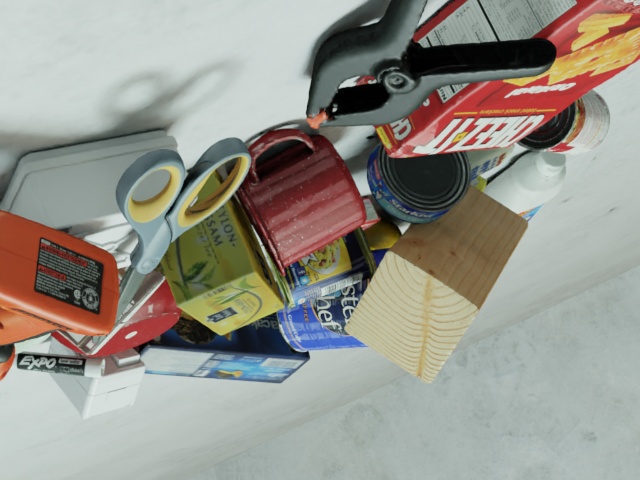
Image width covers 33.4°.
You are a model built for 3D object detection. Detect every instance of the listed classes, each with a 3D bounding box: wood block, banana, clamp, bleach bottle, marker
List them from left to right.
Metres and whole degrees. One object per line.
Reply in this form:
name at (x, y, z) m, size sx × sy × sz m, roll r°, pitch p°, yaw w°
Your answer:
marker at (-0.263, 0.114, 0.998) m, size 0.121 × 0.020 × 0.020 m, roll 6°, pitch 164°, yaw 0°
banana at (0.063, 0.006, 1.214) m, size 0.069 × 0.037 × 0.198 m, roll -24°, pitch 166°, yaw -7°
clamp at (0.048, -0.122, 0.676) m, size 0.172 × 0.039 × 0.120 m, roll -19°, pitch 132°, yaw 32°
wood block at (0.112, 0.029, 0.966) m, size 0.091 × 0.090 × 0.205 m, roll -62°, pitch 171°, yaw 29°
bleach bottle at (0.213, -0.037, 1.261) m, size 0.102 × 0.068 × 0.251 m, roll -20°, pitch 164°, yaw -24°

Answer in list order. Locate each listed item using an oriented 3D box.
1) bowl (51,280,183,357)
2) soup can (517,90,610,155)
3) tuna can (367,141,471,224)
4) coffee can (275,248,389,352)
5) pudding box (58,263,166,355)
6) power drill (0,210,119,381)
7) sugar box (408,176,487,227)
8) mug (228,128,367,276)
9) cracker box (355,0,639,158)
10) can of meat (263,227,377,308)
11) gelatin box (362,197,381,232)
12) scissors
bowl at (-0.182, 0.064, 0.982) m, size 0.162 × 0.055 × 0.162 m, roll -23°, pitch 166°, yaw -6°
soup can at (0.217, -0.113, 0.973) m, size 0.069 × 0.068 × 0.102 m, roll -32°, pitch 165°, yaw 29°
tuna can at (0.084, -0.058, 0.915) m, size 0.086 × 0.086 × 0.034 m, roll -18°, pitch 167°, yaw -24°
coffee can at (0.038, 0.063, 1.118) m, size 0.141 × 0.103 × 0.102 m, roll -7°, pitch 176°, yaw 29°
pudding box at (-0.162, 0.043, 0.860) m, size 0.090 × 0.039 × 0.113 m, roll -46°, pitch -174°, yaw 0°
power drill at (-0.233, 0.038, 0.666) m, size 0.188 × 0.057 × 0.184 m, roll -18°, pitch 152°, yaw 35°
sugar box at (0.129, -0.014, 1.173) m, size 0.093 × 0.048 × 0.176 m, roll -52°, pitch 173°, yaw -13°
mug at (-0.019, -0.039, 0.835) m, size 0.081 × 0.093 × 0.117 m, roll -28°, pitch 130°, yaw -5°
cracker box at (0.156, -0.140, 0.764) m, size 0.163 × 0.072 × 0.214 m, roll -8°, pitch 159°, yaw -46°
can of meat at (-0.006, 0.001, 0.950) m, size 0.084 × 0.102 × 0.057 m, roll -21°, pitch 168°, yaw -6°
gelatin box at (0.005, -0.009, 1.077) m, size 0.089 × 0.030 × 0.073 m, roll -14°, pitch 163°, yaw -39°
scissors at (-0.122, 0.005, 0.689) m, size 0.202 × 0.016 × 0.096 m, roll -45°, pitch 151°, yaw 23°
